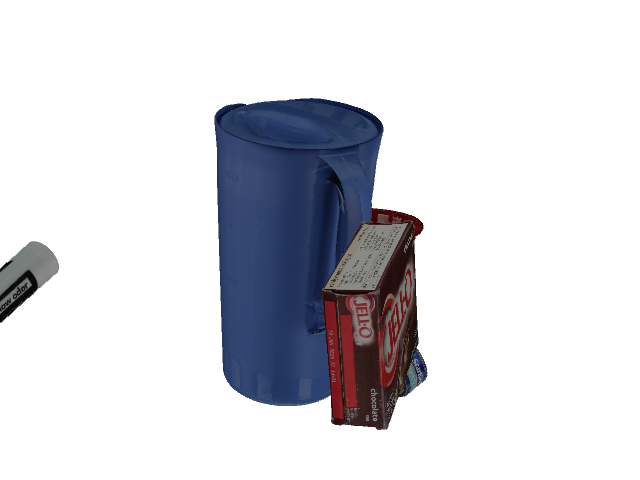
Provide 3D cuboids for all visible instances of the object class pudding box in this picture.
[{"bbox_3d":[0.033,0.048,0.653,0.039,0.090,0.113,2,23,13],"label":"pudding box"}]

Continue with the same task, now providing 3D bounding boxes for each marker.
[{"bbox_3d":[-0.159,0.042,0.460,0.020,0.020,0.121,0,36,39],"label":"marker"}]

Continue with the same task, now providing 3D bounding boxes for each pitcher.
[{"bbox_3d":[-0.019,0.014,0.873,0.145,0.243,0.149,10,25,14],"label":"pitcher"}]

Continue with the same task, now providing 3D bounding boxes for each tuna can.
[{"bbox_3d":[0.085,0.144,1.272,0.033,0.086,0.086,-36,17,-26],"label":"tuna can"}]

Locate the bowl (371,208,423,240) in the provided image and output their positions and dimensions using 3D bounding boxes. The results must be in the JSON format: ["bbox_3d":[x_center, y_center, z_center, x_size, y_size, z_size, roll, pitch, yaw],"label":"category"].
[{"bbox_3d":[0.026,0.010,1.098,0.162,0.055,0.162,-2,15,0],"label":"bowl"}]
